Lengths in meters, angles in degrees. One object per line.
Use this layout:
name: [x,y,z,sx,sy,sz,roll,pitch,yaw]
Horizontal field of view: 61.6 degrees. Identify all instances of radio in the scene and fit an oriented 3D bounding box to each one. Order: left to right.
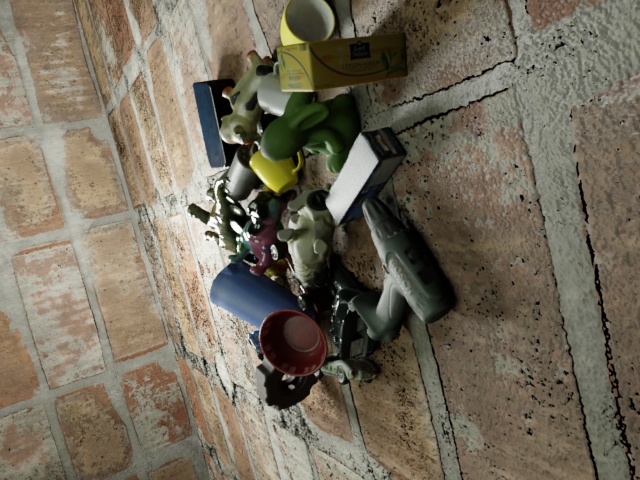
radio: [-0.261,-0.305,1.414,0.131,0.073,0.229,17,121,57]

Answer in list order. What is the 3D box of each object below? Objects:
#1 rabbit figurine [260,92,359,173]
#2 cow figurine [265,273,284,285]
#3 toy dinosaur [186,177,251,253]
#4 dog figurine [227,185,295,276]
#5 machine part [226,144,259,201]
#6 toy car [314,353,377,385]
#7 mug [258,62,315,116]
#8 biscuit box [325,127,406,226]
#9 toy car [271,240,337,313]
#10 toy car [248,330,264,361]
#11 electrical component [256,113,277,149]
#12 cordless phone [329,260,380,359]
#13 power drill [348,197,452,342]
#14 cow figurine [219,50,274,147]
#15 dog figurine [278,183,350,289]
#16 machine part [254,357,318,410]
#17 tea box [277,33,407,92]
rabbit figurine: [-0.018,-0.184,0.929,0.121,0.170,0.159,56,149,28]
cow figurine: [-0.138,0.129,1.442,0.098,0.068,0.167,-15,91,68]
toy dinosaur: [-0.234,-0.051,1.392,0.199,0.105,0.470,28,160,17]
dog figurine: [-0.115,-0.027,1.276,0.109,0.191,0.219,29,102,31]
machine part: [-0.191,-0.169,1.356,0.079,0.079,0.243,66,153,14]
toy car: [0.048,0.277,1.168,0.202,0.073,0.056,-14,74,62]
mug: [-0.058,-0.290,1.054,0.107,0.081,0.109,31,127,36]
biscuit box: [0.072,-0.105,0.930,0.063,0.059,0.202,61,150,19]
toy car: [-0.035,0.075,1.196,0.202,0.089,0.053,60,148,21]
toy car: [-0.106,0.268,1.409,0.103,0.161,0.109,-50,40,5]
electrical component: [-0.129,-0.261,1.221,0.075,0.048,0.119,-23,84,62]
cordless phone: [0.052,0.140,1.106,0.184,0.089,0.146,-123,29,-50]
power drill: [0.120,0.066,0.931,0.232,0.086,0.207,54,140,27]
cow figurine: [-0.145,-0.285,1.140,0.195,0.085,0.127,-50,61,20]
dog figurine: [-0.006,-0.003,1.098,0.121,0.172,0.190,30,159,16]
machine part: [-0.079,0.337,1.339,0.056,0.179,0.179,32,132,49]
tea box: [0.033,-0.262,0.794,0.098,0.170,0.068,25,126,56]
